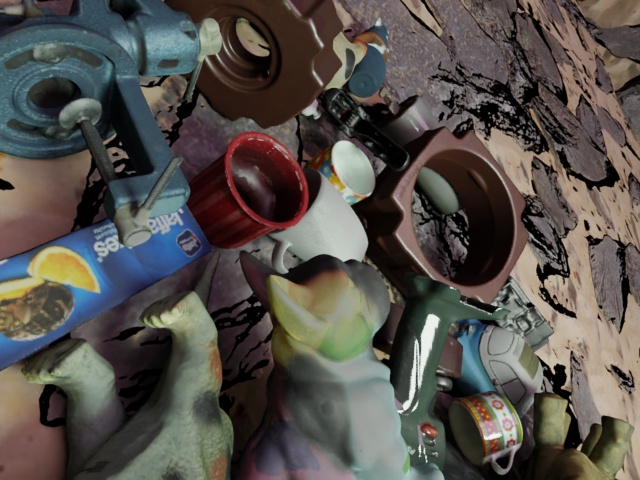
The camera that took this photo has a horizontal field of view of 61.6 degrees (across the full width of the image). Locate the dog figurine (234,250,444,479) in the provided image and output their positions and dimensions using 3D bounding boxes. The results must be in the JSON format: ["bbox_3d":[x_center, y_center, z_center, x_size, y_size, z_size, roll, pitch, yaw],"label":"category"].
[{"bbox_3d":[-0.015,0.116,0.395,0.191,0.109,0.219,-32,110,-11],"label":"dog figurine"}]

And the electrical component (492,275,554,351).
[{"bbox_3d":[0.265,0.097,0.762,0.134,0.058,0.115,49,9,-16],"label":"electrical component"}]

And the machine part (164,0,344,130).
[{"bbox_3d":[-0.067,-0.191,0.517,0.179,0.179,0.056,45,48,-21],"label":"machine part"}]

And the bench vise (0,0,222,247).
[{"bbox_3d":[-0.155,-0.102,0.400,0.223,0.129,0.241,-11,61,-41],"label":"bench vise"}]

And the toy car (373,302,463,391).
[{"bbox_3d":[0.088,0.107,0.613,0.202,0.053,0.089,29,57,-28],"label":"toy car"}]

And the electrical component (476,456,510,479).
[{"bbox_3d":[0.183,0.298,0.620,0.074,0.048,0.119,49,42,-17],"label":"electrical component"}]

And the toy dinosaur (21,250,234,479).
[{"bbox_3d":[-0.124,0.162,0.326,0.405,0.131,0.192,-44,121,-55],"label":"toy dinosaur"}]

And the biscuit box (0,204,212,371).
[{"bbox_3d":[-0.172,0.028,0.375,0.203,0.063,0.059,-35,99,-48],"label":"biscuit box"}]

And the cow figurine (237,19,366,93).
[{"bbox_3d":[-0.036,-0.260,0.652,0.194,0.085,0.127,46,38,-21],"label":"cow figurine"}]

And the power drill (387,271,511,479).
[{"bbox_3d":[0.112,0.147,0.545,0.232,0.086,0.207,25,92,-21],"label":"power drill"}]

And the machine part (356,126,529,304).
[{"bbox_3d":[0.158,-0.023,0.686,0.201,0.087,0.201,47,65,-15],"label":"machine part"}]

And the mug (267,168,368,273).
[{"bbox_3d":[-0.001,-0.002,0.559,0.107,0.081,0.109,39,57,-35],"label":"mug"}]

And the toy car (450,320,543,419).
[{"bbox_3d":[0.231,0.167,0.696,0.161,0.103,0.109,59,40,-9],"label":"toy car"}]

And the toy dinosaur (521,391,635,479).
[{"bbox_3d":[0.275,0.282,0.600,0.470,0.105,0.198,39,67,-55],"label":"toy dinosaur"}]

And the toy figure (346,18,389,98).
[{"bbox_3d":[0.071,-0.266,0.780,0.058,0.064,0.154,12,48,1],"label":"toy figure"}]

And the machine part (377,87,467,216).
[{"bbox_3d":[0.161,-0.123,0.787,0.243,0.079,0.079,49,43,-15],"label":"machine part"}]
